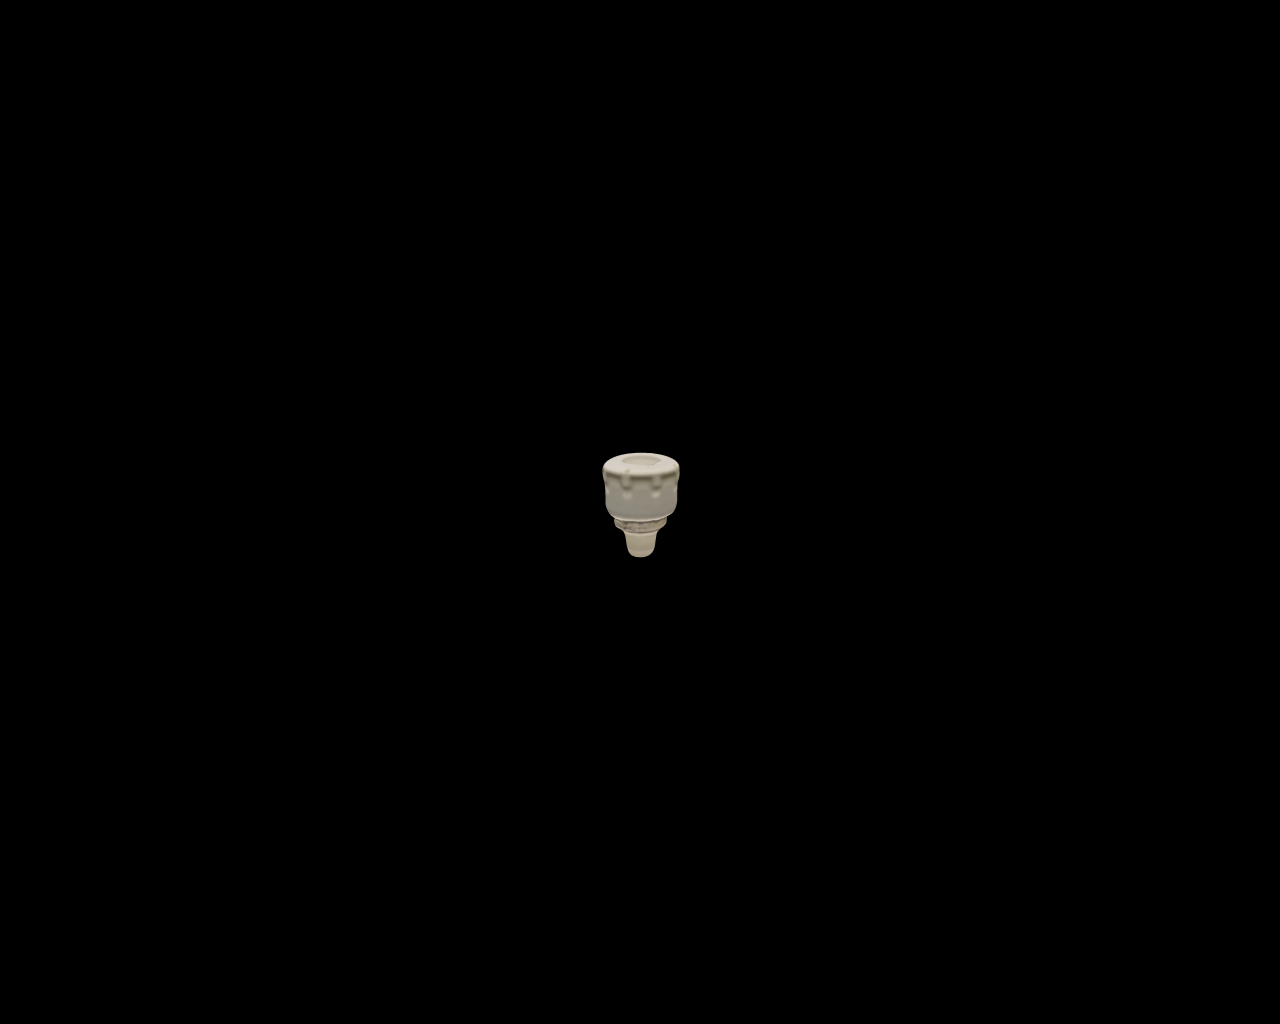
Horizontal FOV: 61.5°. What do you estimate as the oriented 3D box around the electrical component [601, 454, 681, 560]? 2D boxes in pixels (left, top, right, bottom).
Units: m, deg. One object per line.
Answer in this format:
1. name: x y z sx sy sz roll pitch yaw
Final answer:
1. electrical component: 0.001 -0.003 0.650 0.048 0.062 0.048 0 15 0
